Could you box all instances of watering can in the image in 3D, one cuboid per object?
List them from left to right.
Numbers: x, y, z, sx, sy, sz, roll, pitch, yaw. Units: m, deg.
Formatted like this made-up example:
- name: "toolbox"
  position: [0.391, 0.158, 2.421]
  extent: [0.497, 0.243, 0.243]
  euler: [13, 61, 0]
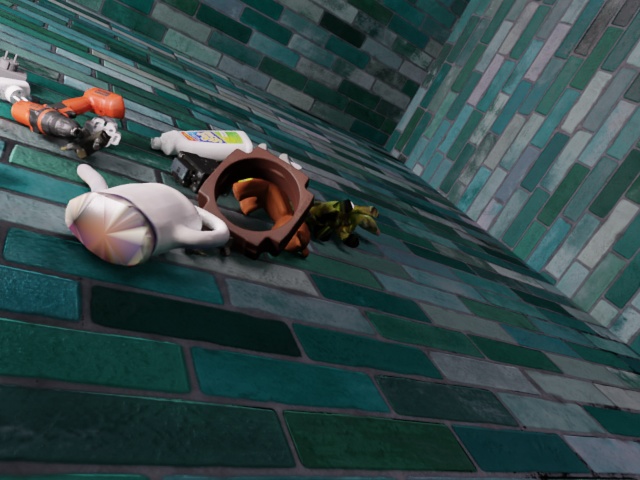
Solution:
- name: "watering can"
  position: [-0.322, -0.050, 0.850]
  extent: [0.349, 0.103, 0.226]
  euler: [20, 17, 13]

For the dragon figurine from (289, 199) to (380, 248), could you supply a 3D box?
- name: "dragon figurine"
  position: [0.004, -0.071, 1.419]
  extent: [0.409, 0.122, 0.244]
  euler: [15, 5, -22]
